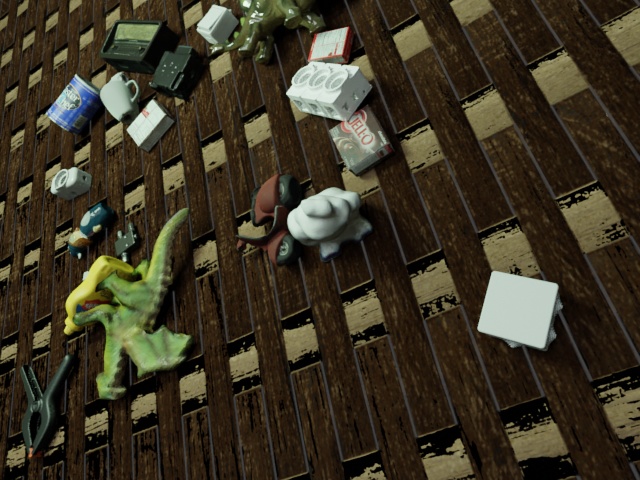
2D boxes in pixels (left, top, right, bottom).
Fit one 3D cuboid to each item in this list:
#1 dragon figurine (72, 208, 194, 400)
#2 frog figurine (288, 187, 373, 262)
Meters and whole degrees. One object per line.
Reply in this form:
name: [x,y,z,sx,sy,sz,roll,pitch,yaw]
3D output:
dragon figurine: [-0.340,0.154,1.045,0.245,0.121,0.409,43,95,19]
frog figurine: [0.003,-0.044,0.871,0.136,0.157,0.125,-15,62,25]
